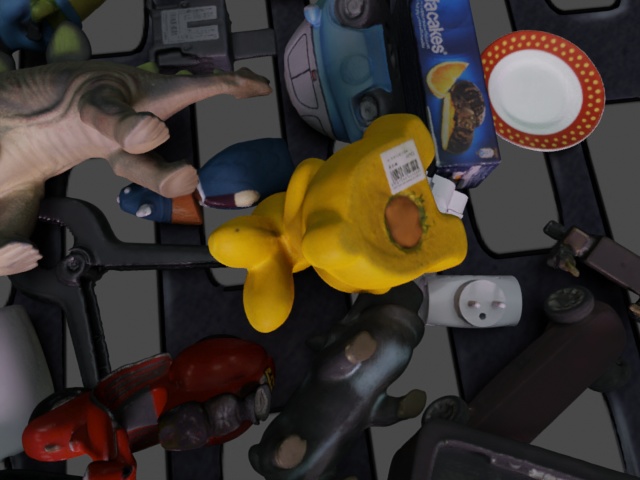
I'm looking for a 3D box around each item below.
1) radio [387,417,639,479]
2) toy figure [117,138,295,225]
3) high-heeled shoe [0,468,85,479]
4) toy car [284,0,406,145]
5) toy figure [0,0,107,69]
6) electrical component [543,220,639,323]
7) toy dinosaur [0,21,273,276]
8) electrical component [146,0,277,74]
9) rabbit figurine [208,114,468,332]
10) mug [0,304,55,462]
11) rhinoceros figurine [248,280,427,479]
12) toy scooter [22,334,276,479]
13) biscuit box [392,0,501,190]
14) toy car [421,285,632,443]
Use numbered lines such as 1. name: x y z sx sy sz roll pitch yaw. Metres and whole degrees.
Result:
1. radio: 0.149 0.205 0.328 0.230 0.073 0.131 18 52 -2
2. toy figure: -0.097 -0.047 0.473 0.154 0.064 0.057 -17 113 -1
3. high-heeled shoe: -0.126 0.179 0.367 0.249 0.086 0.145 -33 98 19
4. toy car: 0.021 -0.150 0.491 0.103 0.109 0.161 -7 88 20
5. toy figure: -0.250 -0.241 0.506 0.082 0.089 0.180 42 75 4
6. electrical component: 0.239 0.025 0.454 0.102 0.078 0.045 33 96 1
7. toy dinosaur: -0.266 -0.072 0.435 0.471 0.104 0.199 -20 51 -11
8. electrical component: -0.103 -0.193 0.519 0.119 0.047 0.075 -3 76 -1
9. rabbit figurine: -0.001 -0.001 0.410 0.162 0.173 0.121 -38 111 -30
10. mug: -0.262 0.120 0.414 0.109 0.081 0.107 -28 86 -8
11. rhinoceros figurine: 0.024 0.106 0.409 0.073 0.112 0.190 38 70 -9
12. toy scooter: -0.107 0.122 0.371 0.184 0.135 0.075 -12 97 -21
13. biscuit box: 0.114 -0.150 0.504 0.059 0.062 0.202 -5 75 -4
14. toy car: 0.164 0.122 0.431 0.202 0.053 0.089 -39 108 -9
